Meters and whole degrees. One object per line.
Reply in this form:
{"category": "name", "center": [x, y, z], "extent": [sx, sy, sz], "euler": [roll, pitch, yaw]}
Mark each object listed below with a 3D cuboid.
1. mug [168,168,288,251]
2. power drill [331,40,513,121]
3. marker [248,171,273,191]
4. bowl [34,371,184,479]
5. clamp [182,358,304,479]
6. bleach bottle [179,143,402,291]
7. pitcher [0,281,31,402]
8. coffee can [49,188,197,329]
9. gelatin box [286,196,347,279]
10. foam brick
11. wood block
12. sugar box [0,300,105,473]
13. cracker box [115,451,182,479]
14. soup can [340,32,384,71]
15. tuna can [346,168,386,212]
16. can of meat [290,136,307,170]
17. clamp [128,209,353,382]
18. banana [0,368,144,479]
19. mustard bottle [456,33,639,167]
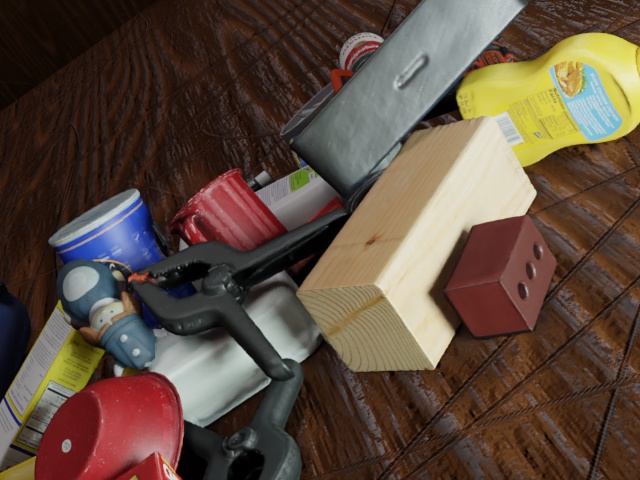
{"category": "mug", "center": [-0.088, -0.007, 1.011], "extent": [0.093, 0.081, 0.117], "euler": [-45, -8, 19]}
{"category": "power drill", "center": [0.108, -0.161, 1.100], "extent": [0.187, 0.057, 0.184], "euler": [-13, 30, 3]}
{"category": "marker", "center": [-0.108, -0.039, 1.280], "extent": [0.121, 0.020, 0.020], "euler": [-38, 24, -5]}
{"category": "bowl", "center": [-0.183, 0.174, 0.868], "extent": [0.162, 0.055, 0.162], "euler": [-30, 44, 34]}
{"category": "clamp", "center": [-0.065, 0.165, 0.817], "extent": [0.120, 0.039, 0.171], "euler": [-31, 24, 14]}
{"category": "bleach bottle", "center": [-0.023, -0.033, 1.103], "extent": [0.251, 0.068, 0.102], "euler": [-29, 25, 9]}
{"category": "pitcher", "center": [-0.407, 0.166, 1.189], "extent": [0.145, 0.149, 0.243], "euler": [-17, 29, 2]}
{"category": "coffee can", "center": [-0.195, 0.033, 1.089], "extent": [0.103, 0.140, 0.103], "euler": [-28, 14, 7]}
{"category": "gelatin box", "center": [-0.007, 0.001, 1.015], "extent": [0.073, 0.030, 0.089], "euler": [-41, -4, -14]}
{"category": "foam brick", "center": [0.134, 0.027, 0.790], "extent": [0.051, 0.053, 0.078], "euler": [-15, 32, 39]}
{"category": "wood block", "center": [0.082, 0.001, 0.863], "extent": [0.091, 0.090, 0.205], "euler": [-8, 36, 45]}
{"category": "sugar box", "center": [-0.272, 0.153, 1.044], "extent": [0.176, 0.048, 0.093], "euler": [-63, 27, -2]}
{"category": "cracker box", "center": [-0.146, 0.260, 0.711], "extent": [0.164, 0.072, 0.214], "euler": [-35, 23, 0]}
{"category": "soup can", "center": [0.063, -0.212, 1.312], "extent": [0.068, 0.068, 0.102], "euler": [-32, 23, 8]}
{"category": "tuna can", "center": [0.069, -0.037, 1.019], "extent": [0.086, 0.033, 0.086], "euler": [-30, 24, 15]}
{"category": "can of meat", "center": [0.016, -0.103, 1.186], "extent": [0.084, 0.057, 0.102], "euler": [-34, 23, 9]}
{"category": "clamp", "center": [-0.072, 0.034, 0.907], "extent": [0.210, 0.036, 0.164], "euler": [7, 54, 37]}
{"category": "banana", "center": [-0.222, 0.177, 0.981], "extent": [0.197, 0.037, 0.070], "euler": [-36, 67, -19]}
{"category": "mustard bottle", "center": [0.217, -0.124, 0.904], "extent": [0.192, 0.096, 0.058], "euler": [-15, 30, 39]}
